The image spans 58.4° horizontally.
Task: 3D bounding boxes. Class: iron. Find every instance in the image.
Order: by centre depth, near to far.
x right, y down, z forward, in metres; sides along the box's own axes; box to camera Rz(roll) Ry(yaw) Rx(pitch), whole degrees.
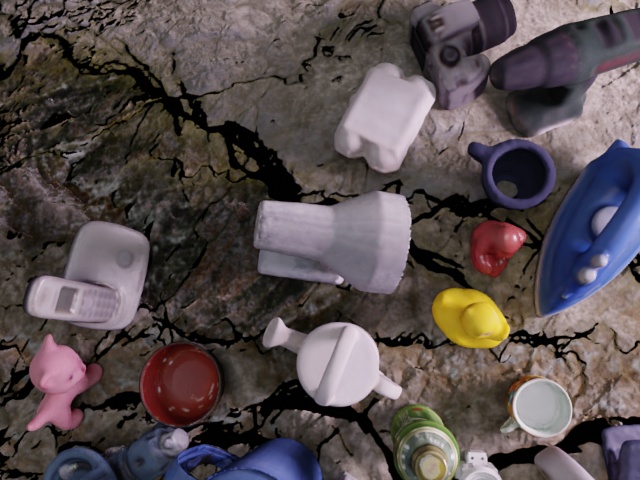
[{"bbox_3d":[0.362,-0.011,0.718,0.118,0.141,0.258,33,86,10],"label":"iron"}]

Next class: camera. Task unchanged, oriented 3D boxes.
[{"bbox_3d":[0.207,-0.278,0.794,0.137,0.101,0.143,-23,80,2],"label":"camera"}]

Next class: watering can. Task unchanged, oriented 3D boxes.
[{"bbox_3d":[0.014,0.150,0.699,0.172,0.194,0.101,3,81,6],"label":"watering can"}]

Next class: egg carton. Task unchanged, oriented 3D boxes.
[{"bbox_3d":[0.090,-0.172,0.805,0.107,0.069,0.150,26,85,9],"label":"egg carton"}]

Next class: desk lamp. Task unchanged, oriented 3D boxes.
[{"bbox_3d":[0.007,0.003,0.712,0.203,0.213,0.118,6,82,6],"label":"desk lamp"}]

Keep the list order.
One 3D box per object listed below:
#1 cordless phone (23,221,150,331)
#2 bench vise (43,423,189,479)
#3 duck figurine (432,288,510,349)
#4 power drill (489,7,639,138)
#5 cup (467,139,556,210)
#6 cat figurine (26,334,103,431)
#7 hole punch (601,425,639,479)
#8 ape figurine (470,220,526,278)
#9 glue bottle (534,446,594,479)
[{"bbox_3d":[-0.305,0.043,0.750,0.094,0.185,0.148,8,82,7],"label":"cordless phone"},{"bbox_3d":[-0.271,0.287,0.691,0.121,0.220,0.207,41,87,10],"label":"bench vise"},{"bbox_3d":[0.198,0.101,0.744,0.104,0.086,0.077,29,85,9],"label":"duck figurine"},{"bbox_3d":[0.305,-0.205,0.719,0.229,0.208,0.075,-22,80,2],"label":"power drill"},{"bbox_3d":[0.243,-0.084,0.764,0.117,0.095,0.092,33,86,9],"label":"cup"},{"bbox_3d":[-0.354,0.194,0.765,0.067,0.118,0.128,19,84,8],"label":"cat figurine"},{"bbox_3d":[0.411,0.282,0.694,0.108,0.091,0.101,-4,81,5],"label":"hole punch"},{"bbox_3d":[0.236,0.006,0.752,0.078,0.092,0.076,-21,80,2],"label":"ape figurine"},{"bbox_3d":[0.302,0.291,0.661,0.037,0.173,0.078,-36,79,-1],"label":"glue bottle"}]
